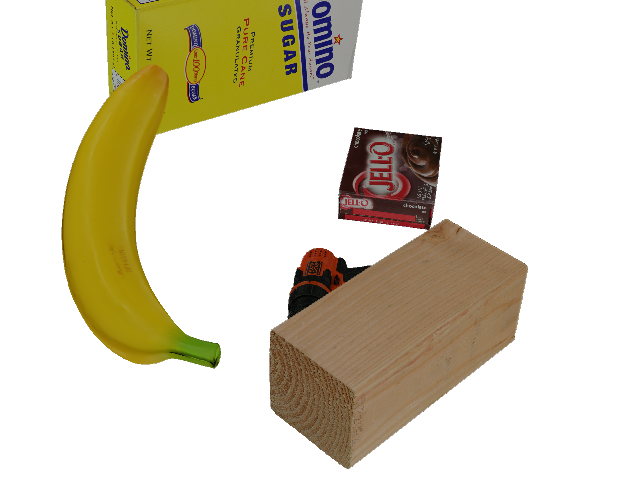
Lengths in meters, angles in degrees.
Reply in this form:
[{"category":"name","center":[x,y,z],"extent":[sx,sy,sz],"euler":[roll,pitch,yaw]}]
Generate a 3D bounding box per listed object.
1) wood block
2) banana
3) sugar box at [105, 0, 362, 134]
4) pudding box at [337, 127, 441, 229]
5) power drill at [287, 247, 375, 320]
[{"category":"wood block","center":[0.064,0.078,0.860],"extent":[0.091,0.090,0.205],"euler":[32,47,33]},{"category":"banana","center":[-0.101,-0.011,0.556],"extent":[0.069,0.198,0.037],"euler":[-8,-33,-10]},{"category":"sugar box","center":[-0.053,-0.134,0.699],"extent":[0.175,0.093,0.048],"euler":[-20,45,-30]},{"category":"pudding box","center":[0.068,-0.061,1.034],"extent":[0.090,0.039,0.113],"euler":[8,38,5]},{"category":"power drill","center":[0.057,0.063,1.233],"extent":[0.188,0.057,0.184],"euler":[1,28,6]}]
